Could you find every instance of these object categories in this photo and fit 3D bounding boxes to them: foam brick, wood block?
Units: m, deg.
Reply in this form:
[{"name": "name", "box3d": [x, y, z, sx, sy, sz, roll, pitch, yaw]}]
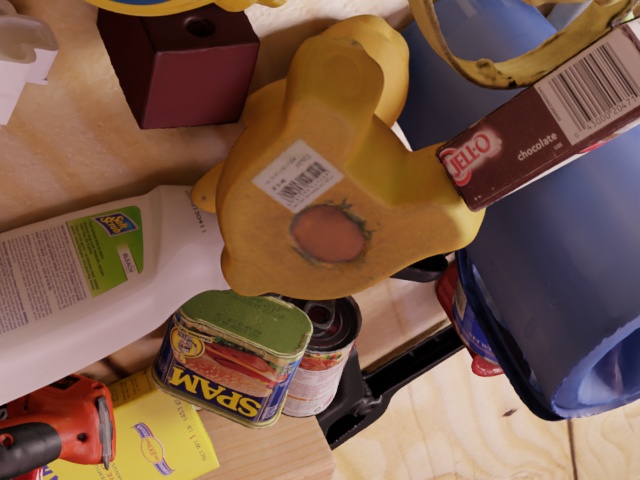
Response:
[{"name": "foam brick", "box3d": [-0.070, -0.099, 0.513, 0.052, 0.078, 0.051, -10, 146, -28]}, {"name": "wood block", "box3d": [-0.101, 0.208, 0.925, 0.205, 0.090, 0.091, -16, 148, -19]}]

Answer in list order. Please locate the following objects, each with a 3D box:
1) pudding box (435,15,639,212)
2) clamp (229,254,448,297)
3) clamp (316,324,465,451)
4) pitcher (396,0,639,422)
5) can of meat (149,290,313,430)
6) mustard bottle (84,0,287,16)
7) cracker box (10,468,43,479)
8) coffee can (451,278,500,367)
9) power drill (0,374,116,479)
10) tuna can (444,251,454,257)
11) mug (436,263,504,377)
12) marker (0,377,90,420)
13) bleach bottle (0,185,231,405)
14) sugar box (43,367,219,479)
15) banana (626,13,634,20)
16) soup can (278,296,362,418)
[{"name": "pudding box", "box3d": [0.119, -0.062, 0.477, 0.089, 0.039, 0.114, -29, 179, -44]}, {"name": "clamp", "box3d": [-0.005, 0.001, 0.693, 0.172, 0.039, 0.120, -24, 110, 25]}, {"name": "clamp", "box3d": [0.047, 0.138, 0.988, 0.164, 0.036, 0.210, -7, 145, -32]}, {"name": "pitcher", "box3d": [0.128, -0.023, 0.617, 0.149, 0.243, 0.145, -33, 149, 8]}, {"name": "can of meat", "box3d": [-0.063, 0.078, 0.762, 0.102, 0.057, 0.084, 23, 132, 0]}, {"name": "mustard bottle", "box3d": [-0.083, -0.143, 0.434, 0.191, 0.058, 0.096, 22, 125, -43]}, {"name": "cracker box", "box3d": [-0.260, 0.201, 0.665, 0.164, 0.072, 0.214, -6, -173, -11]}, {"name": "coffee can", "box3d": [0.152, 0.016, 0.763, 0.102, 0.103, 0.140, -20, 147, -13]}, {"name": "power drill", "box3d": [-0.241, 0.132, 0.680, 0.187, 0.185, 0.057, -16, 108, -44]}, {"name": "tuna can", "box3d": [0.077, -0.016, 0.790, 0.086, 0.034, 0.086, -20, 148, -13]}, {"name": "mug", "box3d": [0.150, 0.051, 0.898, 0.093, 0.081, 0.117, -23, 149, -8]}, {"name": "marker", "box3d": [-0.219, 0.122, 0.775, 0.121, 0.020, 0.020, -13, 146, -22]}, {"name": "bleach bottle", "box3d": [-0.140, 0.032, 0.623, 0.250, 0.102, 0.068, -19, 151, -12]}, {"name": "sugar box", "box3d": [-0.176, 0.170, 0.819, 0.176, 0.048, 0.093, -26, 118, -8]}, {"name": "banana", "box3d": [0.202, -0.211, 0.586, 0.069, 0.037, 0.198, 22, 116, -24]}, {"name": "soup can", "box3d": [-0.010, 0.087, 0.840, 0.068, 0.068, 0.102, -14, 146, -22]}]
